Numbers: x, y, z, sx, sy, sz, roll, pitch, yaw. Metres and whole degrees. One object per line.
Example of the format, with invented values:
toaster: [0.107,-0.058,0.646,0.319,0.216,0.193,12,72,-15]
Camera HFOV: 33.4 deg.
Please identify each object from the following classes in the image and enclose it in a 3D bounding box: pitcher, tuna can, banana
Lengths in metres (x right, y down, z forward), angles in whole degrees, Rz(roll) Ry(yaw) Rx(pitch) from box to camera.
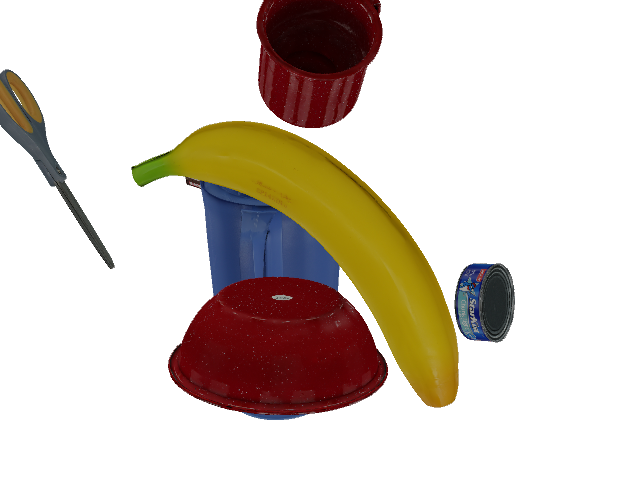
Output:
pitcher: [-0.045,0.050,1.014,0.149,0.243,0.145,-19,30,-34]
tuna can: [0.179,0.067,1.163,0.034,0.086,0.086,1,1,34]
banana: [0.004,-0.001,0.529,0.198,0.070,0.037,38,22,1]

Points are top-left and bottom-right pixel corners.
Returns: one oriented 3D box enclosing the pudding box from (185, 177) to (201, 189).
pudding box: [-0.097,-0.092,1.292,0.090,0.039,0.113,19,37,23]

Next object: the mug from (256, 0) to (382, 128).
mug: [0.003,-0.147,0.820,0.093,0.117,0.081,40,-24,12]

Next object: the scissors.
scissors: [-0.236,-0.072,0.939,0.016,0.201,0.096,-29,24,9]

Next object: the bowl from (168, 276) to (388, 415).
bowl: [-0.029,0.067,0.775,0.162,0.055,0.162,2,17,-1]
